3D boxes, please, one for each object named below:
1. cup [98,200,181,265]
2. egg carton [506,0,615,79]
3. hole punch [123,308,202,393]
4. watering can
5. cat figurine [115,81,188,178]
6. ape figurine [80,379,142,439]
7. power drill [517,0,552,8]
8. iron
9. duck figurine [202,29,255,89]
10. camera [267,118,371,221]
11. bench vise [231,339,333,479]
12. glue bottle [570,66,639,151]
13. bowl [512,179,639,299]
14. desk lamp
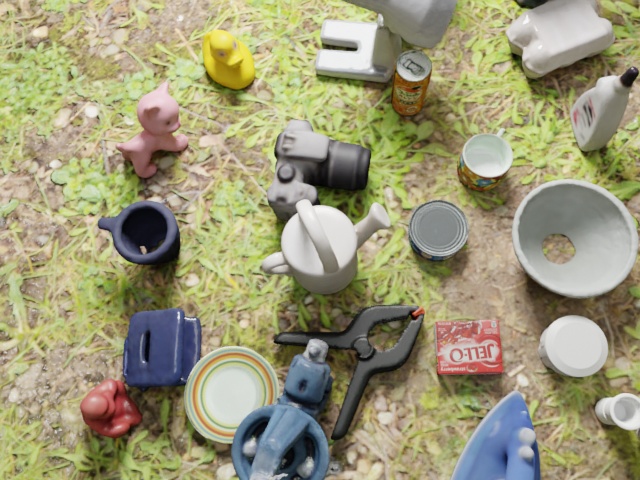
[{"bbox_3d":[-0.252,-0.003,0.829,0.117,0.095,0.092,11,75,7],"label":"cup"},{"bbox_3d":[0.373,-0.320,0.894,0.150,0.069,0.107,-23,74,-3],"label":"egg carton"},{"bbox_3d":[-0.222,0.152,0.785,0.101,0.091,0.108,-2,74,3],"label":"hole punch"},{"bbox_3d":[0.006,0.001,0.760,0.173,0.194,0.101,-43,76,-8],"label":"watering can"},{"bbox_3d":[-0.255,-0.171,0.865,0.067,0.118,0.128,43,81,14],"label":"cat figurine"},{"bbox_3d":[-0.289,0.226,0.768,0.076,0.092,0.078,3,74,5],"label":"ape figurine"},{"bbox_3d":[0.371,-0.460,0.861,0.230,0.208,0.075,-34,75,-6],"label":"power drill"},{"bbox_3d":[0.222,0.306,0.688,0.118,0.141,0.258,16,76,8],"label":"iron"},{"bbox_3d":[-0.152,-0.301,0.912,0.077,0.086,0.104,-38,75,-7],"label":"duck figurine"},{"bbox_3d":[0.002,-0.102,0.838,0.136,0.101,0.143,9,75,6],"label":"camera"},{"bbox_3d":[-0.049,0.220,0.688,0.121,0.220,0.207,0,74,4],"label":"bench vise"},{"bbox_3d":[0.401,-0.192,0.802,0.037,0.173,0.078,-12,74,0],"label":"glue bottle"},{"bbox_3d":[0.345,0.005,0.801,0.167,0.075,0.167,-1,74,3],"label":"bowl"},{"bbox_3d":[0.090,-0.326,0.838,0.203,0.213,0.118,7,75,6],"label":"desk lamp"}]
